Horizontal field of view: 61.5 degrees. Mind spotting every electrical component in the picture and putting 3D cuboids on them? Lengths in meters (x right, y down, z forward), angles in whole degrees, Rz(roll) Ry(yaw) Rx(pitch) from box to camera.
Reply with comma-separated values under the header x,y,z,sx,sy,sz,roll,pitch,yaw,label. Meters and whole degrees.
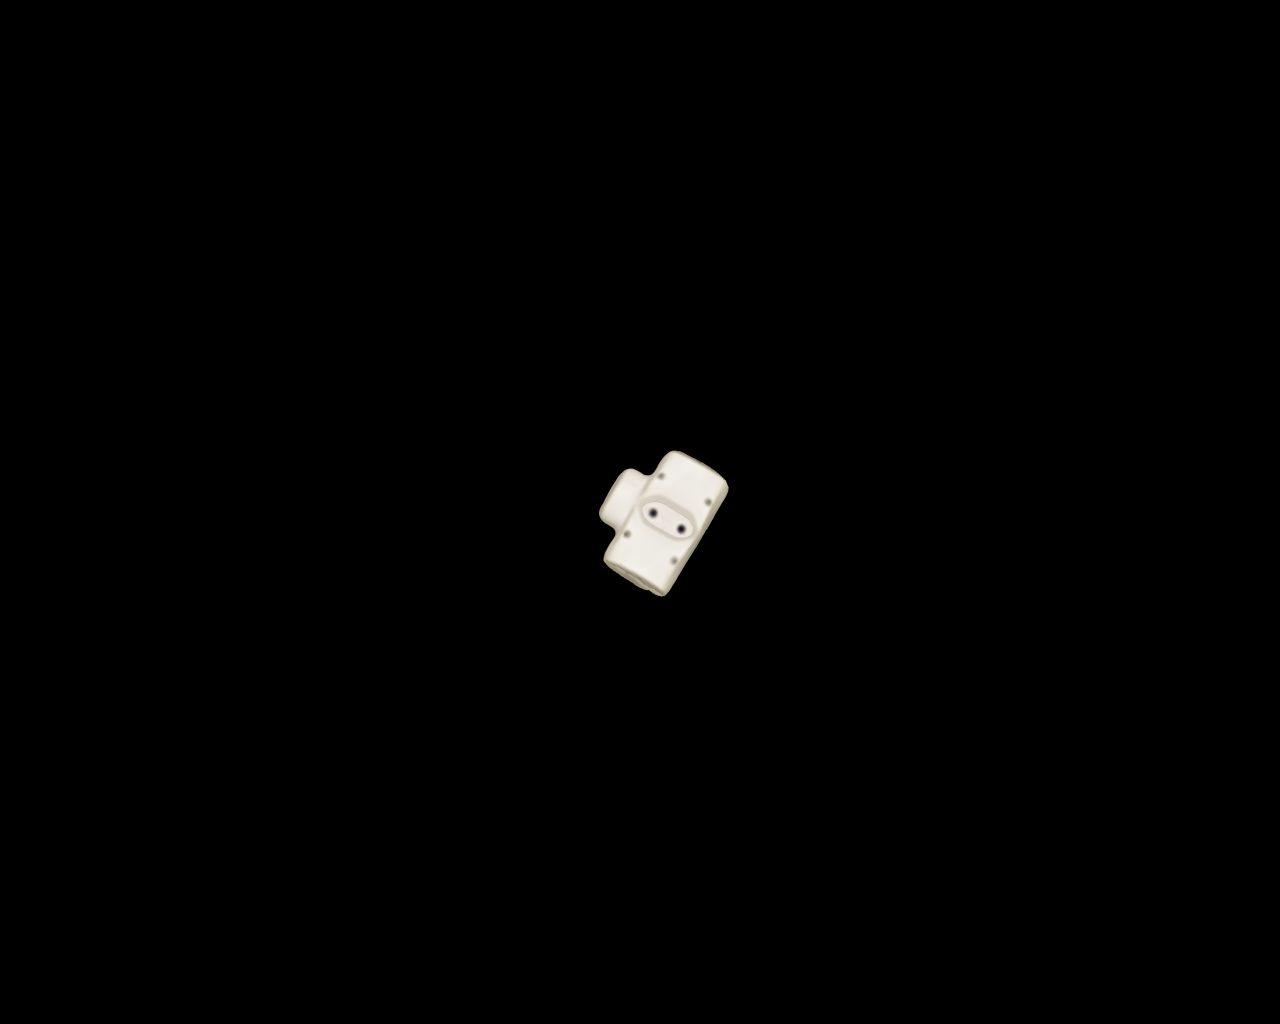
x,y,z,sx,sy,sz,roll,pitch,yaw,label
0.001,-0.003,0.650,0.079,0.077,0.043,31,-7,5,electrical component
